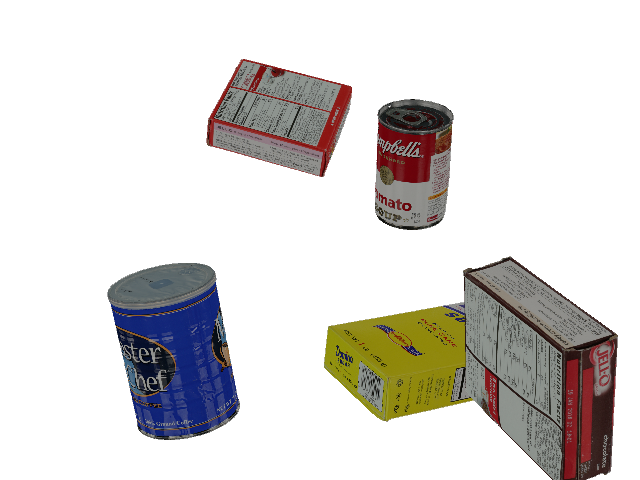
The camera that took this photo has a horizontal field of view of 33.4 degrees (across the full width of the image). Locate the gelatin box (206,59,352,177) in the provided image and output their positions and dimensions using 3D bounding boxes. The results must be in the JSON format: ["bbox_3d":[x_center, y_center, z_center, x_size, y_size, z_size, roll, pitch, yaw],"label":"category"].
[{"bbox_3d":[-0.029,-0.089,0.769,0.089,0.073,0.030,15,-41,6],"label":"gelatin box"}]

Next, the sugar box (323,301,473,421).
[{"bbox_3d":[0.102,0.091,0.866,0.175,0.048,0.093,-10,28,-28],"label":"sugar box"}]

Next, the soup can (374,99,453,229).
[{"bbox_3d":[0.084,-0.070,0.980,0.068,0.102,0.068,0,32,0],"label":"soup can"}]

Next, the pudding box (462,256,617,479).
[{"bbox_3d":[0.124,0.073,0.618,0.039,0.090,0.114,-13,26,-20],"label":"pudding box"}]

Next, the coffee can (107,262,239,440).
[{"bbox_3d":[-0.139,0.104,1.022,0.103,0.140,0.103,-8,18,2],"label":"coffee can"}]
